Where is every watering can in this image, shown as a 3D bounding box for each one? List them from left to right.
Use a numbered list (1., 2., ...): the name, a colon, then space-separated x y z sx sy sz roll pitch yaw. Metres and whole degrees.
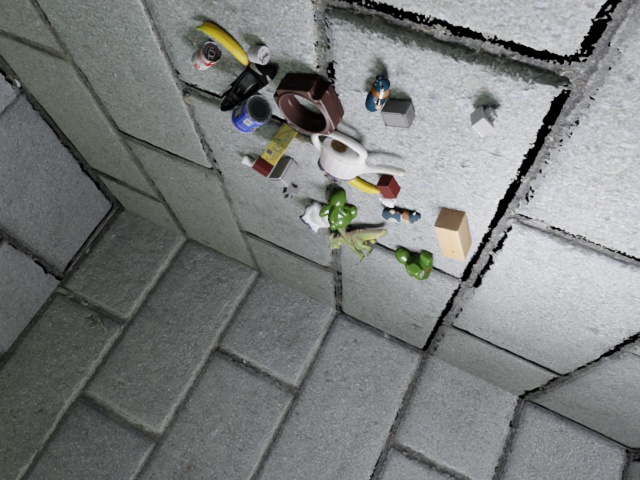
1. watering can: 0.116 -0.273 1.800 0.348 0.105 0.221 29 159 2

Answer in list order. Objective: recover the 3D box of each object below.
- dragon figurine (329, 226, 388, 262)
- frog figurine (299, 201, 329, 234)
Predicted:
1. dragon figurine: 0.143 -0.035 2.328 0.243 0.124 0.402 38 149 1
2. frog figurine: 0.007 -0.117 2.326 0.158 0.124 0.137 -31 96 25
